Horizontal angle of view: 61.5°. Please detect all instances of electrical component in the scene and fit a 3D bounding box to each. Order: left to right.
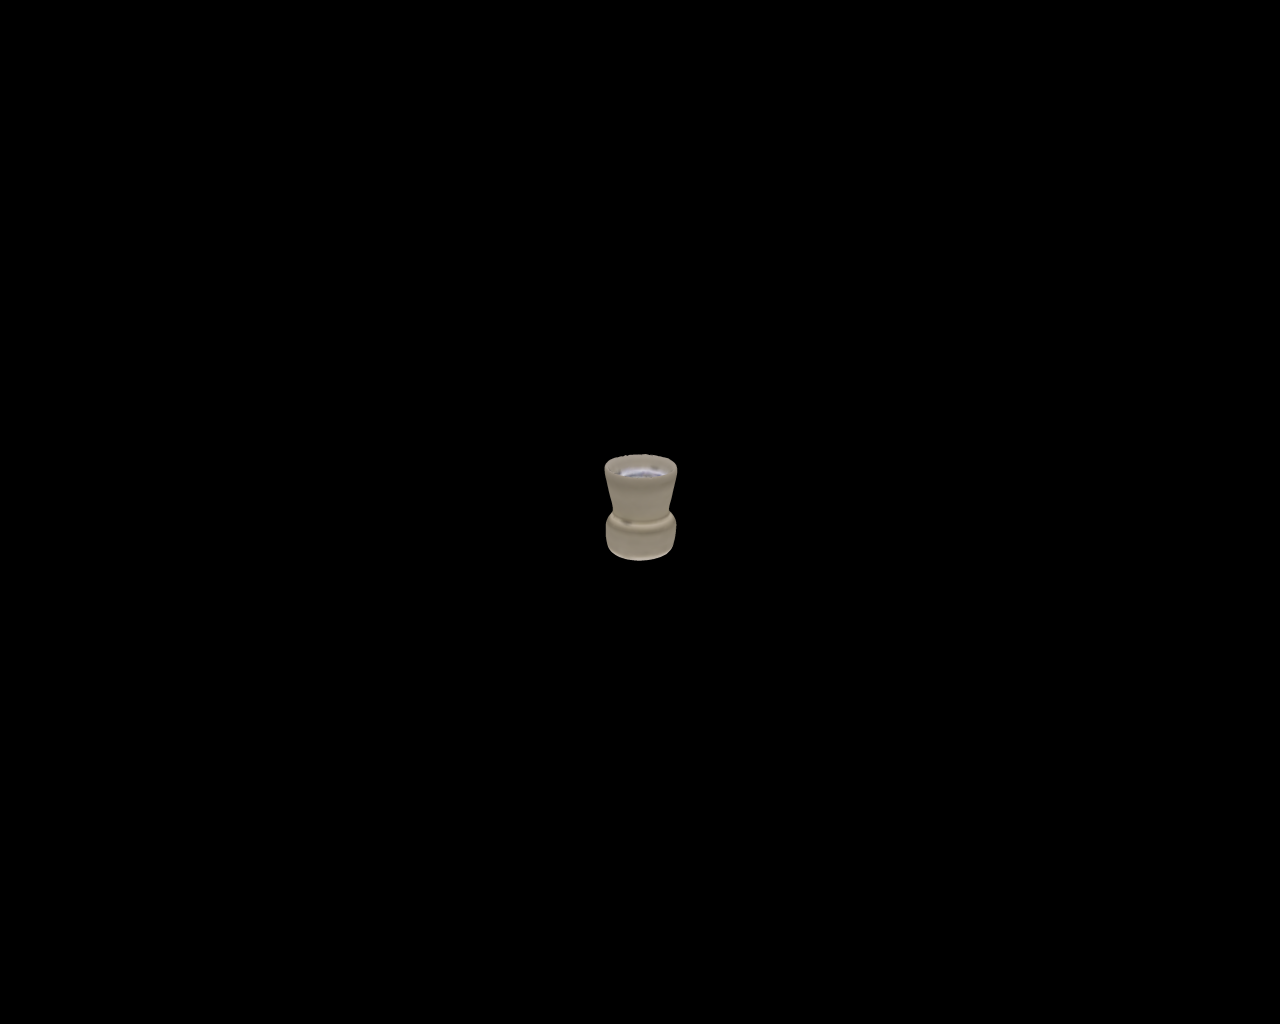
[{"bbox_3d":[0.001,-0.003,0.650,0.045,0.055,0.045,0,22,0],"label":"electrical component"}]
